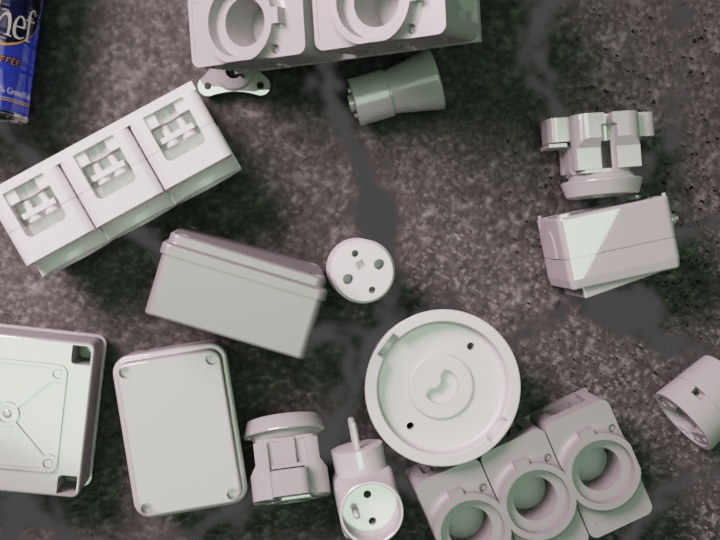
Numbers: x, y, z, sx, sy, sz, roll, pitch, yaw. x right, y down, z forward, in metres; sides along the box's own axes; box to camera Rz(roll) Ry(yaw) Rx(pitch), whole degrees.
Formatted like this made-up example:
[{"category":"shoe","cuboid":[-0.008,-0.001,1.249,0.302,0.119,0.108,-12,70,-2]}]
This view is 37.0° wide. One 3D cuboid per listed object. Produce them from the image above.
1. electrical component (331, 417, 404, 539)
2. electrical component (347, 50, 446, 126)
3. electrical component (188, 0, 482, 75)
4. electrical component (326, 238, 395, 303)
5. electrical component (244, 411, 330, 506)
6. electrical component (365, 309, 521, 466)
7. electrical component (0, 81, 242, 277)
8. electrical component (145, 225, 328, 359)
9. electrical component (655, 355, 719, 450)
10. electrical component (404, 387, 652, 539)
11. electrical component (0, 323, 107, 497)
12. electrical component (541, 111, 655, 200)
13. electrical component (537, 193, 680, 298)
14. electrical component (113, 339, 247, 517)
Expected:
[{"category":"electrical component","cuboid":[0.001,0.143,0.756,0.043,0.077,0.079,-11,93,-4]},{"category":"electrical component","cuboid":[0.024,-0.127,0.765,0.065,0.044,0.044,-16,94,0]},{"category":"electrical component","cuboid":[-0.023,-0.188,0.680,0.186,0.060,0.105,-1,95,30]},{"category":"electrical component","cuboid":[0.000,0.000,0.760,0.045,0.055,0.045,0,93,-5]},{"category":"electrical component","cuboid":[-0.051,0.132,0.755,0.058,0.078,0.057,-7,74,-5]},{"category":"electrical component","cuboid":[0.055,0.080,0.766,0.108,0.060,0.108,0,91,-5]},{"category":"electrical component","cuboid":[-0.161,-0.059,0.726,0.150,0.089,0.061,-29,95,-3]},{"category":"electrical component","cuboid":[-0.082,0.013,0.728,0.109,0.108,0.056,17,94,-6]},{"category":"electrical component","cuboid":[0.254,0.096,0.789,0.047,0.055,0.055,-40,95,-6]},{"category":"electrical component","cuboid":[0.121,0.159,0.775,0.150,0.062,0.089,-24,94,-4]},{"category":"electrical component","cuboid":[-0.238,0.095,0.743,0.109,0.056,0.108,7,92,-5]},{"category":"electrical component","cuboid":[0.172,-0.081,0.772,0.078,0.058,0.057,-5,90,-5]},{"category":"electrical component","cuboid":[0.185,-0.018,0.773,0.096,0.062,0.061,-12,93,-4]},{"category":"electrical component","cuboid":[-0.124,0.109,0.753,0.078,0.057,0.113,-9,93,-5]}]
